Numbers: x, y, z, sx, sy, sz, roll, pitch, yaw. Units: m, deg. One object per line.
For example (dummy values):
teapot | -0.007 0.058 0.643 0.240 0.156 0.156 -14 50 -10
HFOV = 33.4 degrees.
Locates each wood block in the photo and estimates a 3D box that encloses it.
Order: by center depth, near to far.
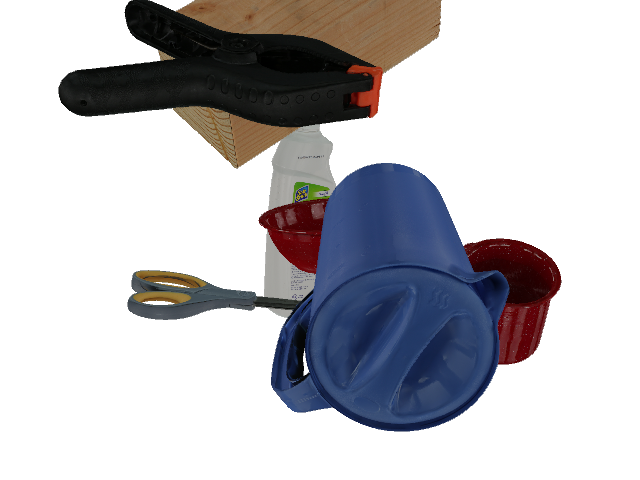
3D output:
wood block | -0.012 -0.159 0.814 0.205 0.090 0.091 -35 -30 -20

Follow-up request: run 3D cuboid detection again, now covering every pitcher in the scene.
pitcher | 0.047 0.034 0.833 0.149 0.145 0.243 9 24 -4

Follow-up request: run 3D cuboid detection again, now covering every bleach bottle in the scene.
bleach bottle | -0.016 -0.034 1.318 0.102 0.251 0.068 -8 22 -32

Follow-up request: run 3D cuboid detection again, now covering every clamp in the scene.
clamp | -0.055 -0.090 0.591 0.171 0.039 0.120 13 42 15

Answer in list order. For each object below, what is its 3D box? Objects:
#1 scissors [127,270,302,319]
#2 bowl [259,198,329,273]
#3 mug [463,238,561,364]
scissors | -0.081 0.058 0.940 0.202 0.016 0.096 11 20 15
bowl | 0.019 -0.003 1.105 0.162 0.055 0.162 -4 14 1
mug | 0.159 0.051 0.978 0.093 0.081 0.117 -16 43 -22
